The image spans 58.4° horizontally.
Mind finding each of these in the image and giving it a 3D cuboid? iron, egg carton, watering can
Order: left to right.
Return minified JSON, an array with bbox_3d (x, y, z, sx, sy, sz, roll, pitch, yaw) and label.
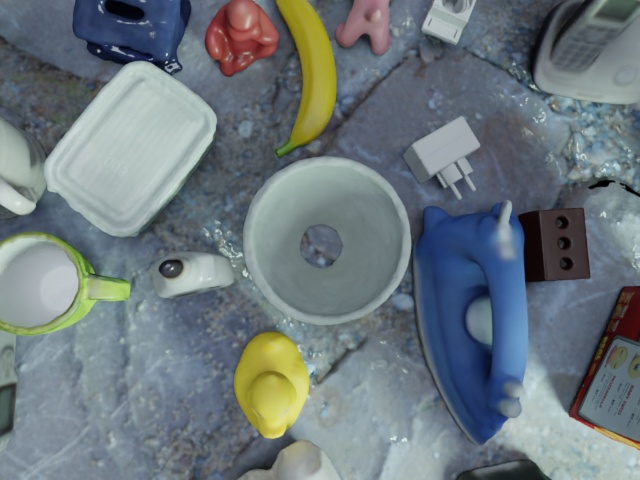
[{"bbox_3d":[-0.336,-0.083,0.510,0.173,0.194,0.101,17,83,-3],"label":"watering can"},{"bbox_3d":[-0.015,0.281,0.563,0.107,0.069,0.150,-31,87,-7],"label":"egg carton"},{"bbox_3d":[0.168,0.085,0.563,0.118,0.141,0.258,-4,84,-5],"label":"iron"}]

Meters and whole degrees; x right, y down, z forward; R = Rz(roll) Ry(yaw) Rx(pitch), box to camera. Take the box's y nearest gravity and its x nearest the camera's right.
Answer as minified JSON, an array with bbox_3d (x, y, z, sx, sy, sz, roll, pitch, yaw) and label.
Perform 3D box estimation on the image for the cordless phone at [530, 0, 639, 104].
[{"bbox_3d":[0.316,-0.215,0.586,0.147,0.185,0.094,5,83,-4],"label":"cordless phone"}]

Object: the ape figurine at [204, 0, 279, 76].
[{"bbox_3d":[-0.082,-0.222,0.598,0.078,0.092,0.076,10,83,-4],"label":"ape figurine"}]

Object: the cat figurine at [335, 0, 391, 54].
[{"bbox_3d":[0.059,-0.281,0.604,0.067,0.117,0.128,6,83,-4],"label":"cat figurine"}]

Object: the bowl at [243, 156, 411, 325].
[{"bbox_3d":[0.005,0.002,0.591,0.167,0.074,0.167,1,84,-5],"label":"bowl"}]

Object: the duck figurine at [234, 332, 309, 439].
[{"bbox_3d":[-0.048,0.145,0.566,0.077,0.086,0.104,-1,84,-5],"label":"duck figurine"}]

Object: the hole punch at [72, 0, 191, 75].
[{"bbox_3d":[-0.193,-0.236,0.590,0.108,0.091,0.101,14,83,-3],"label":"hole punch"}]

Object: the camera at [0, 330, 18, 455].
[{"bbox_3d":[-0.368,0.139,0.530,0.137,0.100,0.143,1,84,-5],"label":"camera"}]

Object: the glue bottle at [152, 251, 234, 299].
[{"bbox_3d":[-0.123,0.030,0.527,0.078,0.173,0.037,-11,85,-6],"label":"glue bottle"}]

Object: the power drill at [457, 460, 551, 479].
[{"bbox_3d":[0.197,0.269,0.513,0.229,0.208,0.076,-10,85,-6],"label":"power drill"}]
